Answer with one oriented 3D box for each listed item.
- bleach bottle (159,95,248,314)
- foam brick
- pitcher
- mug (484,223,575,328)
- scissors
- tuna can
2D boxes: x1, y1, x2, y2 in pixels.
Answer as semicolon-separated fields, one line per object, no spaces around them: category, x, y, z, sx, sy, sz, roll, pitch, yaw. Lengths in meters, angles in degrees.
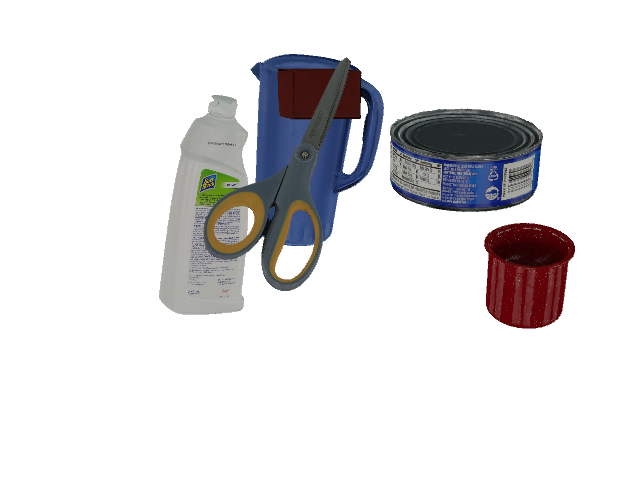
bleach bottle;-0.122;-0.041;1.233;0.102;0.251;0.068;-2;21;-35
foam brick;-0.001;-0.155;1.126;0.078;0.051;0.053;-3;12;-19
pitcher;-0.016;-0.118;1.420;0.144;0.243;0.149;-3;24;-23
mug;0.215;0.033;1.134;0.093;0.081;0.117;-6;31;-7
scissors;-0.032;-0.057;0.799;0.096;0.201;0.016;5;-26;1
tuna can;0.082;-0.047;0.609;0.086;0.034;0.086;0;24;0
